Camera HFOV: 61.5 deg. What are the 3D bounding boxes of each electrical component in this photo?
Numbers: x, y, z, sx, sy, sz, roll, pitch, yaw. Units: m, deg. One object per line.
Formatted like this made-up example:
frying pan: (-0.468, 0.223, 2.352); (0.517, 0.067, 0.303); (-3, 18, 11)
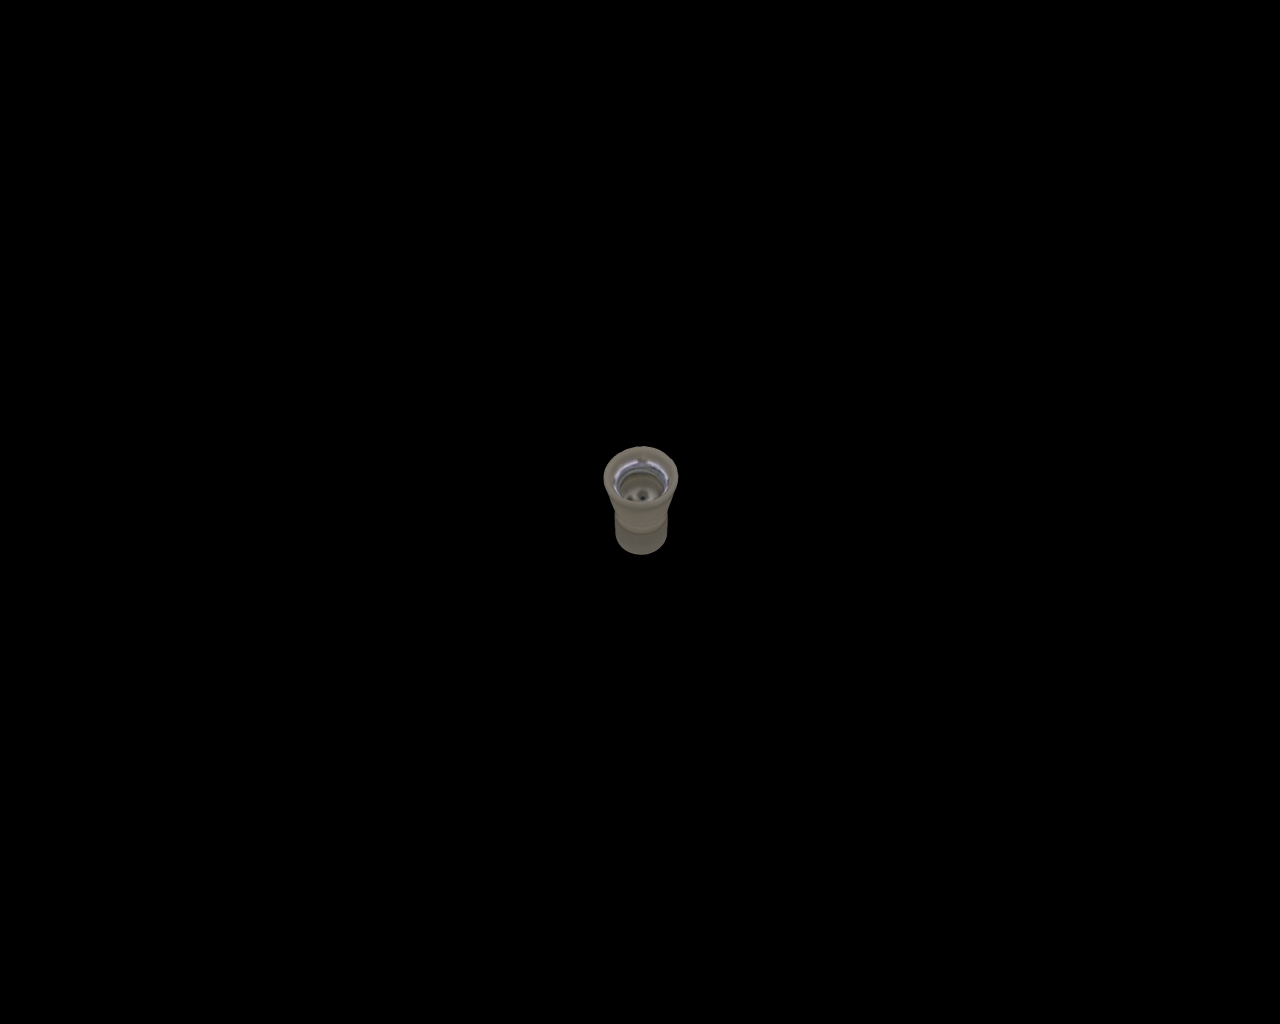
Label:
electrical component: (0.001, -0.003, 0.650); (0.044, 0.044, 0.065); (0, -37, 0)
